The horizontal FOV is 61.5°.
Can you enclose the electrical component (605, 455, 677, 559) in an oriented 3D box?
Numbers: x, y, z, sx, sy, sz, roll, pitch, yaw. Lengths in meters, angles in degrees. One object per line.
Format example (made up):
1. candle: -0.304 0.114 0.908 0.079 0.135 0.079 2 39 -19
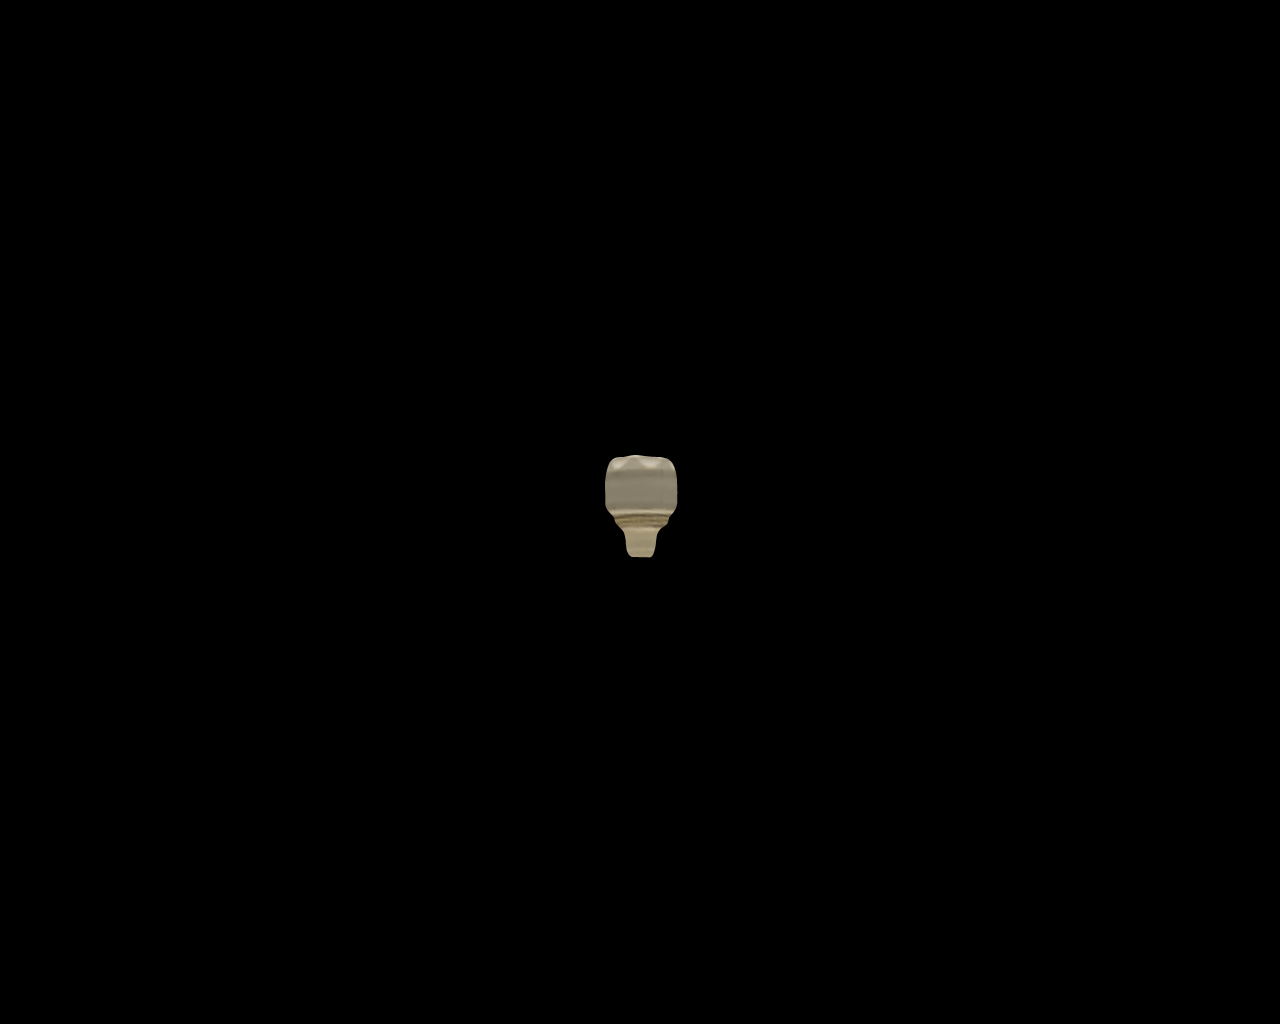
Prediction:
1. electrical component: 0.001 -0.003 0.650 0.043 0.062 0.043 0 -4 0
